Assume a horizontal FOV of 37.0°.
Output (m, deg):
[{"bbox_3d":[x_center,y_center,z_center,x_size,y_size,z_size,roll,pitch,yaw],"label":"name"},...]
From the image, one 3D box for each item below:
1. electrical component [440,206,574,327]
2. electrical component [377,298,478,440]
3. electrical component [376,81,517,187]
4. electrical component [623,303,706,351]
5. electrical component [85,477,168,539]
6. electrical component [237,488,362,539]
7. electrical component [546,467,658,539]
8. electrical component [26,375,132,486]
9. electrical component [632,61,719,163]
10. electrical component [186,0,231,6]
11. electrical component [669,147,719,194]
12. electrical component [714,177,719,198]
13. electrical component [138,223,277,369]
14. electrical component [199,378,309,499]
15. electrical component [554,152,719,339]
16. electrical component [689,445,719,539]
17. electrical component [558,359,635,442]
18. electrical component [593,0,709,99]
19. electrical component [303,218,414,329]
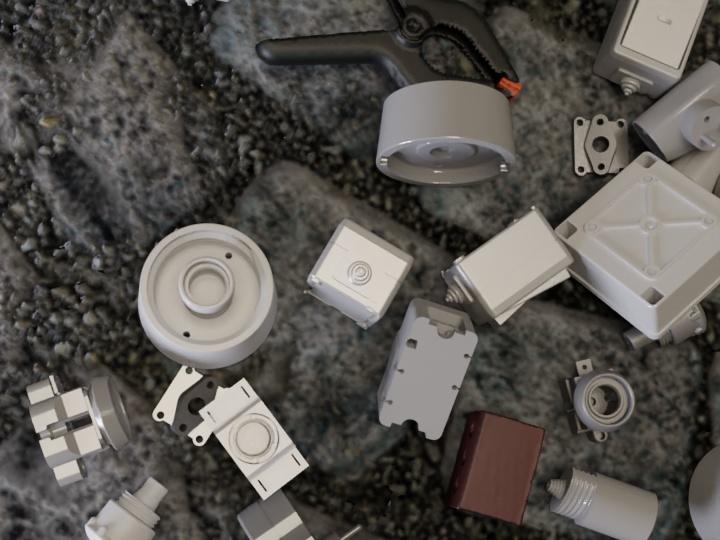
[{"bbox_3d":[0.111,0.005,0.844,0.096,0.061,0.061,-35,87,-10],"label":"electrical component"},{"bbox_3d":[0.050,0.073,0.821,0.050,0.055,0.089,18,105,-6],"label":"electrical component"},{"bbox_3d":[0.067,-0.110,0.836,0.108,0.108,0.060,3,75,-6],"label":"electrical component"},{"bbox_3d":[0.242,0.042,0.862,0.062,0.048,0.048,-31,86,-3],"label":"electrical component"},{"bbox_3d":[-0.168,0.183,0.796,0.048,0.048,0.062,38,73,0],"label":"electrical component"},{"bbox_3d":[-0.024,0.219,0.801,0.074,0.052,0.138,-33,86,-10],"label":"electrical component"},{"bbox_3d":[0.184,0.180,0.835,0.081,0.043,0.043,20,80,-3],"label":"electrical component"},{"bbox_3d":[-0.205,0.112,0.796,0.057,0.058,0.078,-20,84,-6],"label":"electrical component"},{"bbox_3d":[0.269,-0.119,0.852,0.077,0.079,0.044,-39,122,6],"label":"electrical component"},{"bbox_3d":[-0.129,-0.257,0.861,0.062,0.061,0.096,8,88,-5],"label":"electrical component"},{"bbox_3d":[0.291,-0.097,0.888,0.043,0.043,0.081,40,79,1],"label":"electrical component"},{"bbox_3d":[0.336,-0.053,0.871,0.108,0.060,0.108,-5,101,-25],"label":"electrical component"},{"bbox_3d":[-0.115,0.017,0.812,0.108,0.060,0.108,2,75,-6],"label":"electrical component"},{"bbox_3d":[-0.080,0.126,0.804,0.042,0.064,0.081,-36,87,-11],"label":"electrical component"},{"bbox_3d":[0.227,-0.020,0.840,0.109,0.056,0.109,-40,55,-10],"label":"electrical component"},{"bbox_3d":[0.319,0.188,0.850,0.099,0.064,0.099,-1,92,-15],"label":"electrical component"},{"bbox_3d":[0.186,0.102,0.840,0.048,0.055,0.066,-13,83,-8],"label":"electrical component"},{"bbox_3d":[0.239,-0.189,0.887,0.062,0.061,0.096,22,80,-2],"label":"electrical component"},{"bbox_3d":[0.000,0.000,0.815,0.062,0.096,0.061,30,79,-1],"label":"electrical component"}]
